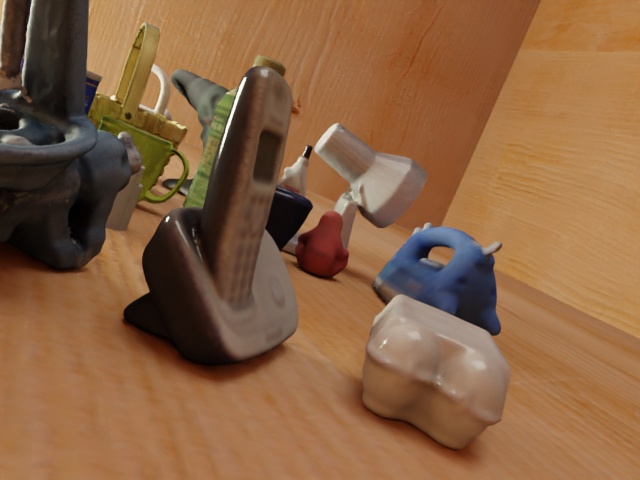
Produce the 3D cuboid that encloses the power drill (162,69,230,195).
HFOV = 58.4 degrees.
[{"bbox_3d":[-0.202,-0.178,1.036,0.229,0.208,0.076,24,7,11],"label":"power drill"}]

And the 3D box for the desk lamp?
[{"bbox_3d":[0.041,-0.063,0.914,0.203,0.213,0.117,21,7,-13],"label":"desk lamp"}]

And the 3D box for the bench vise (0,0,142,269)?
[{"bbox_3d":[-0.189,-0.092,0.371,0.121,0.220,0.207,22,7,-3],"label":"bench vise"}]

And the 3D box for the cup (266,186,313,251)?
[{"bbox_3d":[-0.075,-0.029,0.775,0.092,0.095,0.117,17,9,-41],"label":"cup"}]

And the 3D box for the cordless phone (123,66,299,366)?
[{"bbox_3d":[-0.043,-0.016,0.397,0.094,0.185,0.148,24,7,12],"label":"cordless phone"}]

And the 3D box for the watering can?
[{"bbox_3d":[-0.331,-0.224,1.037,0.101,0.194,0.172,21,7,-10],"label":"watering can"}]

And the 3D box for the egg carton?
[{"bbox_3d":[0.086,0.096,0.441,0.107,0.069,0.150,23,7,6],"label":"egg carton"}]

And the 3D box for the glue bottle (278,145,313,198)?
[{"bbox_3d":[-0.055,-0.117,1.194,0.078,0.173,0.037,21,7,-11],"label":"glue bottle"}]

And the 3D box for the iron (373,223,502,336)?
[{"bbox_3d":[0.161,0.039,0.820,0.119,0.141,0.257,20,7,-24],"label":"iron"}]

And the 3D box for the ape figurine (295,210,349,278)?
[{"bbox_3d":[0.007,0.003,0.809,0.077,0.092,0.076,24,7,15],"label":"ape figurine"}]
